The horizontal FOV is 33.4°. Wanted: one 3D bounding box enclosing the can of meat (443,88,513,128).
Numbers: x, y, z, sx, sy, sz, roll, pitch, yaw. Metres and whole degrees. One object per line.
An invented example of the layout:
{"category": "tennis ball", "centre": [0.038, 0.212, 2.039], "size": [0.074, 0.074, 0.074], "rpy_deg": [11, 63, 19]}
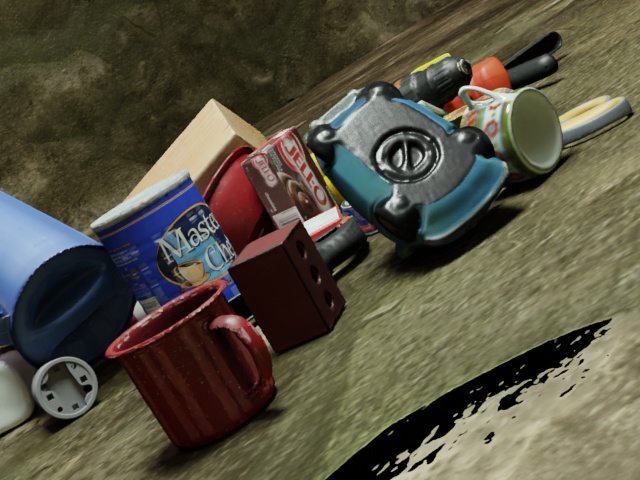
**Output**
{"category": "can of meat", "centre": [0.149, -0.101, 1.025], "size": [0.102, 0.057, 0.083], "rpy_deg": [-26, 9, 22]}

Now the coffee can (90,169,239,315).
{"category": "coffee can", "centre": [-0.131, 0.020, 0.986], "size": [0.103, 0.140, 0.103], "rpy_deg": [-29, 10, 6]}

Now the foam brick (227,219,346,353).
{"category": "foam brick", "centre": [-0.024, 0.035, 0.803], "size": [0.051, 0.078, 0.053], "rpy_deg": [-24, 13, 22]}

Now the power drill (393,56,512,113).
{"category": "power drill", "centre": [0.132, -0.158, 1.181], "size": [0.187, 0.057, 0.185], "rpy_deg": [-18, -7, -46]}

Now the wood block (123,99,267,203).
{"category": "wood block", "centre": [-0.150, -0.051, 1.261], "size": [0.206, 0.090, 0.091], "rpy_deg": [-47, 40, 12]}

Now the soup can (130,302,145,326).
{"category": "soup can", "centre": [-0.193, 0.070, 1.120], "size": [0.102, 0.068, 0.068], "rpy_deg": [-29, 11, 2]}

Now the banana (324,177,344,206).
{"category": "banana", "centre": [-0.006, -0.057, 1.215], "size": [0.198, 0.069, 0.037], "rpy_deg": [-35, 28, 45]}

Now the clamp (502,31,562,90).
{"category": "clamp", "centre": [0.210, -0.191, 1.320], "size": [0.210, 0.036, 0.164], "rpy_deg": [-27, 11, 29]}

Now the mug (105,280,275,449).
{"category": "mug", "centre": [-0.075, 0.082, 0.708], "size": [0.117, 0.081, 0.093], "rpy_deg": [-21, 14, 42]}

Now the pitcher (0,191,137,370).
{"category": "pitcher", "centre": [-0.310, 0.031, 1.070], "size": [0.243, 0.149, 0.145], "rpy_deg": [26, 81, 42]}

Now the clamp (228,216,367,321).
{"category": "clamp", "centre": [-0.005, 0.021, 0.921], "size": [0.120, 0.039, 0.171], "rpy_deg": [-16, 18, 49]}

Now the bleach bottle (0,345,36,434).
{"category": "bleach bottle", "centre": [-0.348, 0.154, 1.170], "size": [0.102, 0.068, 0.251], "rpy_deg": [-26, 7, -3]}

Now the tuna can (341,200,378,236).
{"category": "tuna can", "centre": [0.064, -0.039, 1.026], "size": [0.086, 0.034, 0.086], "rpy_deg": [-29, 12, 6]}

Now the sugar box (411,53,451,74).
{"category": "sugar box", "centre": [0.102, -0.169, 1.398], "size": [0.093, 0.048, 0.177], "rpy_deg": [-34, -5, -43]}

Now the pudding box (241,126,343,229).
{"category": "pudding box", "centre": [-0.028, -0.054, 1.125], "size": [0.039, 0.113, 0.090], "rpy_deg": [-21, 14, 28]}

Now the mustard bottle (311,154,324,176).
{"category": "mustard bottle", "centre": [0.047, -0.111, 1.340], "size": [0.192, 0.058, 0.096], "rpy_deg": [-20, 13, 44]}

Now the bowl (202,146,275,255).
{"category": "bowl", "centre": [-0.087, -0.018, 1.153], "size": [0.162, 0.055, 0.162], "rpy_deg": [-61, -11, -21]}

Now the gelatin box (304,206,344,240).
{"category": "gelatin box", "centre": [-0.007, 0.001, 1.042], "size": [0.073, 0.030, 0.089], "rpy_deg": [-28, 10, 3]}

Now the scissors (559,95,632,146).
{"category": "scissors", "centre": [0.184, -0.083, 0.955], "size": [0.202, 0.016, 0.096], "rpy_deg": [-24, 10, 29]}
